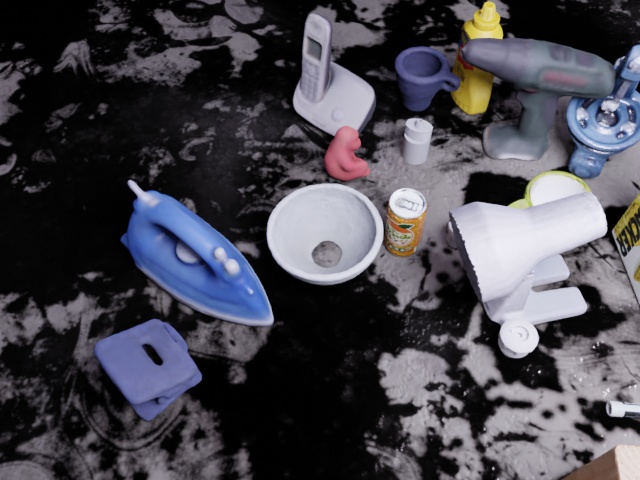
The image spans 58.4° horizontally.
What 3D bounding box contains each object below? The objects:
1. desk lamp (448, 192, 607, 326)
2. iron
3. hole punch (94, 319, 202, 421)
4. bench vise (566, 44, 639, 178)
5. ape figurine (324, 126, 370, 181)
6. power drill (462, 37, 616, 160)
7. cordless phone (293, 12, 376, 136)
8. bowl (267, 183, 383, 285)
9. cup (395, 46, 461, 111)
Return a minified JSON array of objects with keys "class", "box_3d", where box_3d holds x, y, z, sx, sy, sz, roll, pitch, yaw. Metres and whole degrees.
[{"class":"desk lamp","box_3d":[0.259,0.024,0.735,0.203,0.214,0.118,-11,58,-5]},{"class":"iron","box_3d":[-0.168,0.015,0.795,0.257,0.141,0.119,32,64,20]},{"class":"hole punch","box_3d":[-0.219,0.156,0.735,0.101,0.091,0.108,-38,64,-20]},{"class":"bench vise","box_3d":[0.449,-0.232,0.890,0.121,0.220,0.207,6,58,6]},{"class":"ape figurine","box_3d":[0.043,-0.144,0.921,0.076,0.092,0.077,-5,57,-1]},{"class":"power drill","box_3d":[0.321,-0.220,0.893,0.229,0.208,0.075,2,57,3]},{"class":"cordless phone","box_3d":[0.023,-0.269,0.946,0.147,0.185,0.094,34,64,21]},{"class":"bowl","box_3d":[0.008,0.003,0.837,0.167,0.075,0.167,-1,57,1]},{"class":"cup","box_3d":[0.184,-0.268,0.994,0.117,0.095,0.092,28,62,18]}]
